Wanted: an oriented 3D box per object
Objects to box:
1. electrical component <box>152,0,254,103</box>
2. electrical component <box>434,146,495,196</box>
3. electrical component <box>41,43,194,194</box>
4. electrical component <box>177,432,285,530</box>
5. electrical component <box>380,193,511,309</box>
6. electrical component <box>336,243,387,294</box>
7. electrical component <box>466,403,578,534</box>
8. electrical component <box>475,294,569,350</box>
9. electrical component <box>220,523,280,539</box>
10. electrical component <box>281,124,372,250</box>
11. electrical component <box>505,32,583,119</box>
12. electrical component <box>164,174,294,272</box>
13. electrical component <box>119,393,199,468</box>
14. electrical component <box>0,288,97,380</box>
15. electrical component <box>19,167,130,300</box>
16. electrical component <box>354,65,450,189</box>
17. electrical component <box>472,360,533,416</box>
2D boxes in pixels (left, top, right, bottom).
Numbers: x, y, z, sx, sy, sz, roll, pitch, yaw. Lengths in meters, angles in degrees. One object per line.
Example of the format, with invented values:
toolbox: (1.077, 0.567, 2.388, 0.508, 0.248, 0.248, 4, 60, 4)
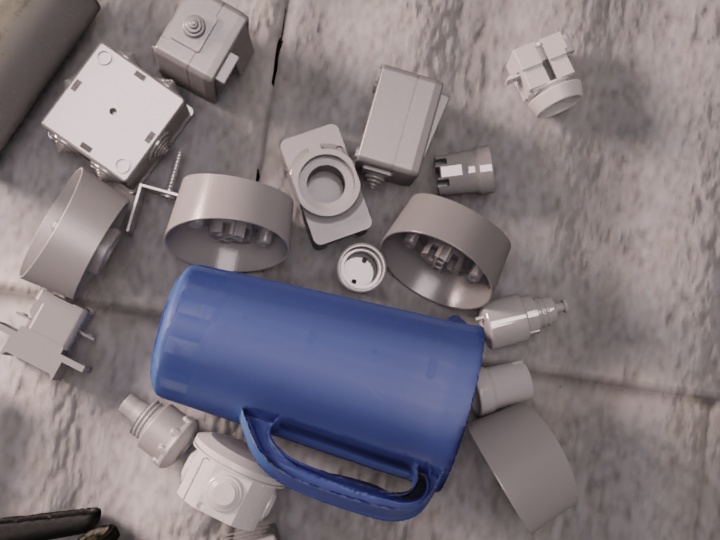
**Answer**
electrical component: (-0.123, -0.179, 0.859, 0.061, 0.096, 0.061, 29, 84, -3)
electrical component: (0.087, -0.081, 0.896, 0.046, 0.040, 0.040, -7, 86, 2)
electrical component: (-0.197, -0.124, 0.874, 0.100, 0.048, 0.099, 35, 84, -1)
electrical component: (-0.101, 0.164, 0.843, 0.080, 0.080, 0.051, 27, 89, -2)
electrical component: (0.069, -0.015, 0.862, 0.099, 0.099, 0.064, 29, 78, -1)
electrical component: (0.000, 0.000, 0.879, 0.040, 0.046, 0.040, 0, 85, -4)
electrical component: (0.126, 0.156, 0.850, 0.064, 0.099, 0.099, -25, 88, -12)
electrical component: (0.133, 0.039, 0.889, 0.078, 0.040, 0.040, -14, 87, -5)
electrical component: (-0.081, 0.246, 0.844, 0.047, 0.066, 0.076, -13, 87, -5)
electrical component: (-0.028, -0.067, 0.878, 0.050, 0.055, 0.089, -20, 87, -5)
electrical component: (0.157, -0.161, 0.904, 0.066, 0.048, 0.055, -22, 80, -6)
electrical component: (-0.102, -0.037, 0.852, 0.099, 0.099, 0.064, 11, 79, -3)
electrical component: (-0.164, 0.124, 0.859, 0.062, 0.048, 0.048, 37, 84, 6)
electrical component: (-0.248, 0.050, 0.860, 0.081, 0.042, 0.063, 27, 81, -2)
electrical component: (-0.225, -0.028, 0.842, 0.064, 0.099, 0.099, 29, 84, -7)
electrical component: (0.031, -0.110, 0.882, 0.061, 0.061, 0.096, 16, 85, -3)
electrical component: (0.114, 0.096, 0.884, 0.046, 0.040, 0.040, -13, 87, -10)
